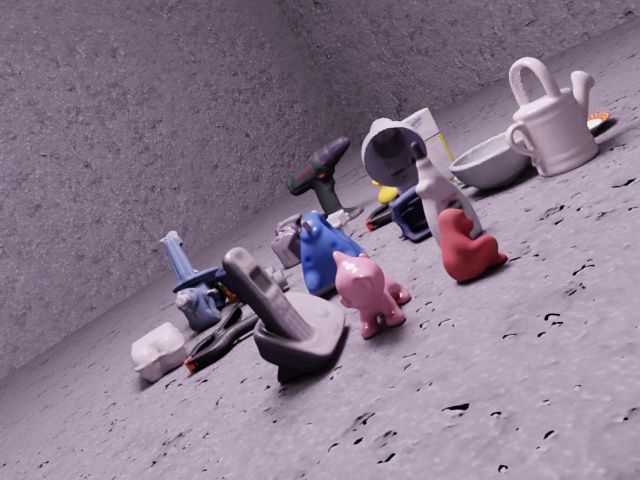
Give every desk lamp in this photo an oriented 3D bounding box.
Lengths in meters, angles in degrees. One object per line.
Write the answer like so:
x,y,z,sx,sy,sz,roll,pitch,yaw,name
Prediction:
0.163,-0.141,1.136,0.118,0.214,0.203,-28,10,11,desk lamp

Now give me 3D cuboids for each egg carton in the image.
-0.318,0.220,1.135,0.107,0.069,0.150,-33,11,-15,egg carton

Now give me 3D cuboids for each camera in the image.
-0.040,-0.015,1.420,0.136,0.101,0.143,-26,11,20,camera

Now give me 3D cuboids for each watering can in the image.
0.380,-0.216,0.954,0.173,0.194,0.100,-36,12,-30,watering can

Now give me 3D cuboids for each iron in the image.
0.010,0.004,1.068,0.118,0.141,0.258,-28,10,8,iron

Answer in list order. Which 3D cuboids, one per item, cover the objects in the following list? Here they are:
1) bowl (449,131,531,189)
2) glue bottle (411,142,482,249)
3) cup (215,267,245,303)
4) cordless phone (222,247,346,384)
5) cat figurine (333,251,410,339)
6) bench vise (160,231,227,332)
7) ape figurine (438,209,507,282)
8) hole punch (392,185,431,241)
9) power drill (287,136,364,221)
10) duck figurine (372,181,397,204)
0.331,-0.143,1.072,0.167,0.075,0.167,-29,10,6,bowl
0.178,-0.069,0.861,0.078,0.173,0.037,-36,12,-29,glue bottle
-0.181,0.094,1.296,0.092,0.095,0.117,-35,11,-27,cup
-0.049,0.076,0.754,0.094,0.185,0.148,-27,11,17,cordless phone
0.059,0.056,0.739,0.067,0.118,0.128,-26,11,18,cat figurine
-0.287,0.082,1.296,0.121,0.220,0.207,-32,10,-9,bench vise
0.184,0.001,0.736,0.076,0.092,0.077,-30,10,0,ape figurine
0.180,-0.059,1.039,0.108,0.091,0.101,-30,10,-3,hole punch
0.029,-0.148,1.565,0.229,0.208,0.076,-24,12,31,power drill
0.187,-0.156,1.507,0.104,0.086,0.077,-27,11,15,duck figurine
